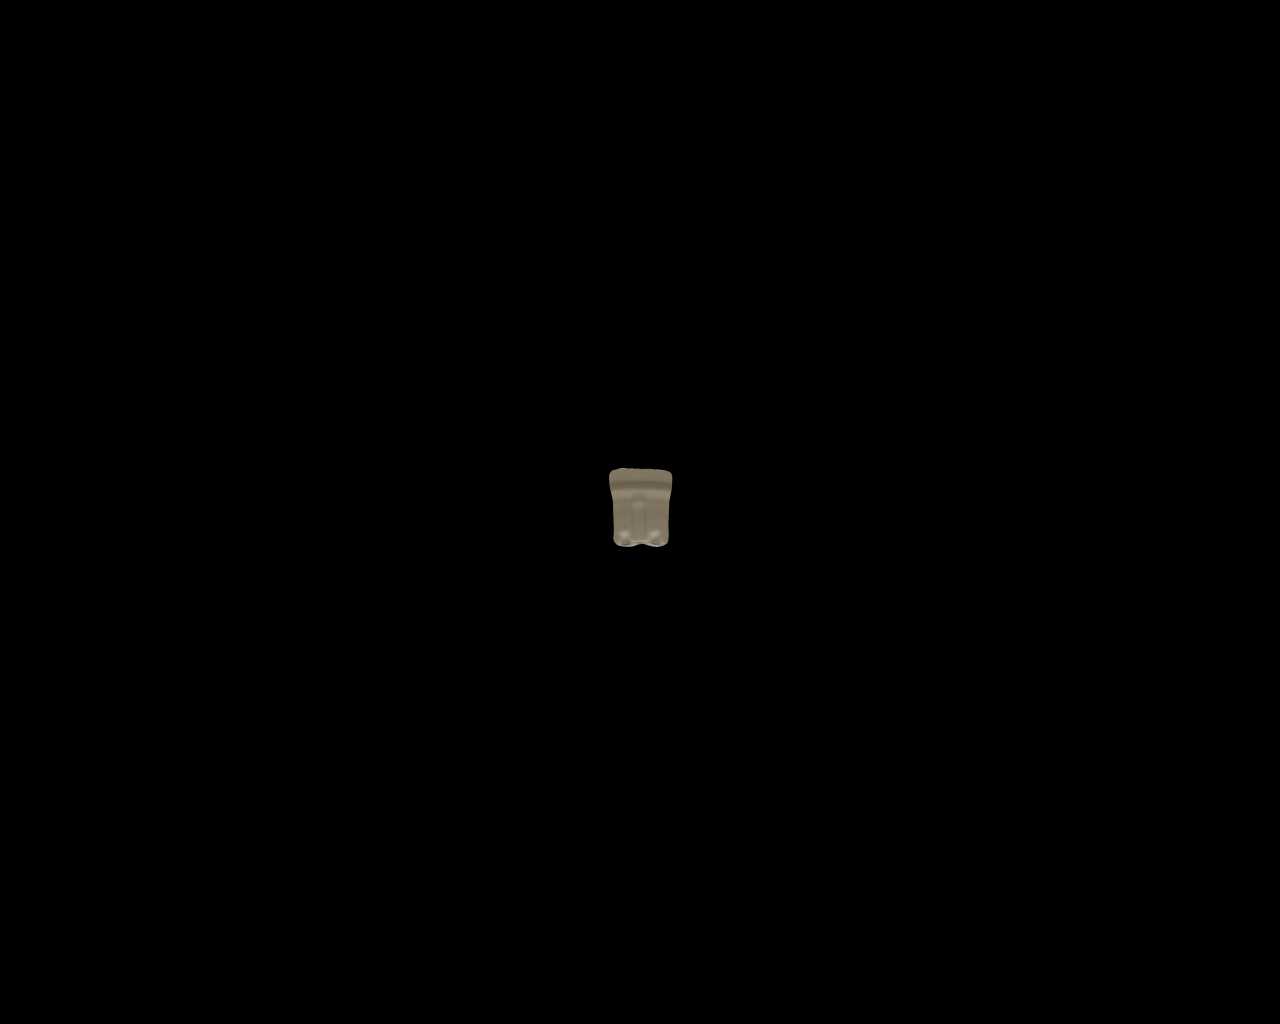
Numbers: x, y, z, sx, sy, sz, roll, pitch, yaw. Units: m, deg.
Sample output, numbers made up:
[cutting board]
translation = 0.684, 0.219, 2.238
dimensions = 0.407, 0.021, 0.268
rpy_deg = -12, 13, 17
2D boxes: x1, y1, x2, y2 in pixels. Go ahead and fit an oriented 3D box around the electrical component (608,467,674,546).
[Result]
[electrical component]
translation = 0.001, -0.003, 0.650
dimensions = 0.040, 0.046, 0.040
rpy_deg = 0, -4, 0
